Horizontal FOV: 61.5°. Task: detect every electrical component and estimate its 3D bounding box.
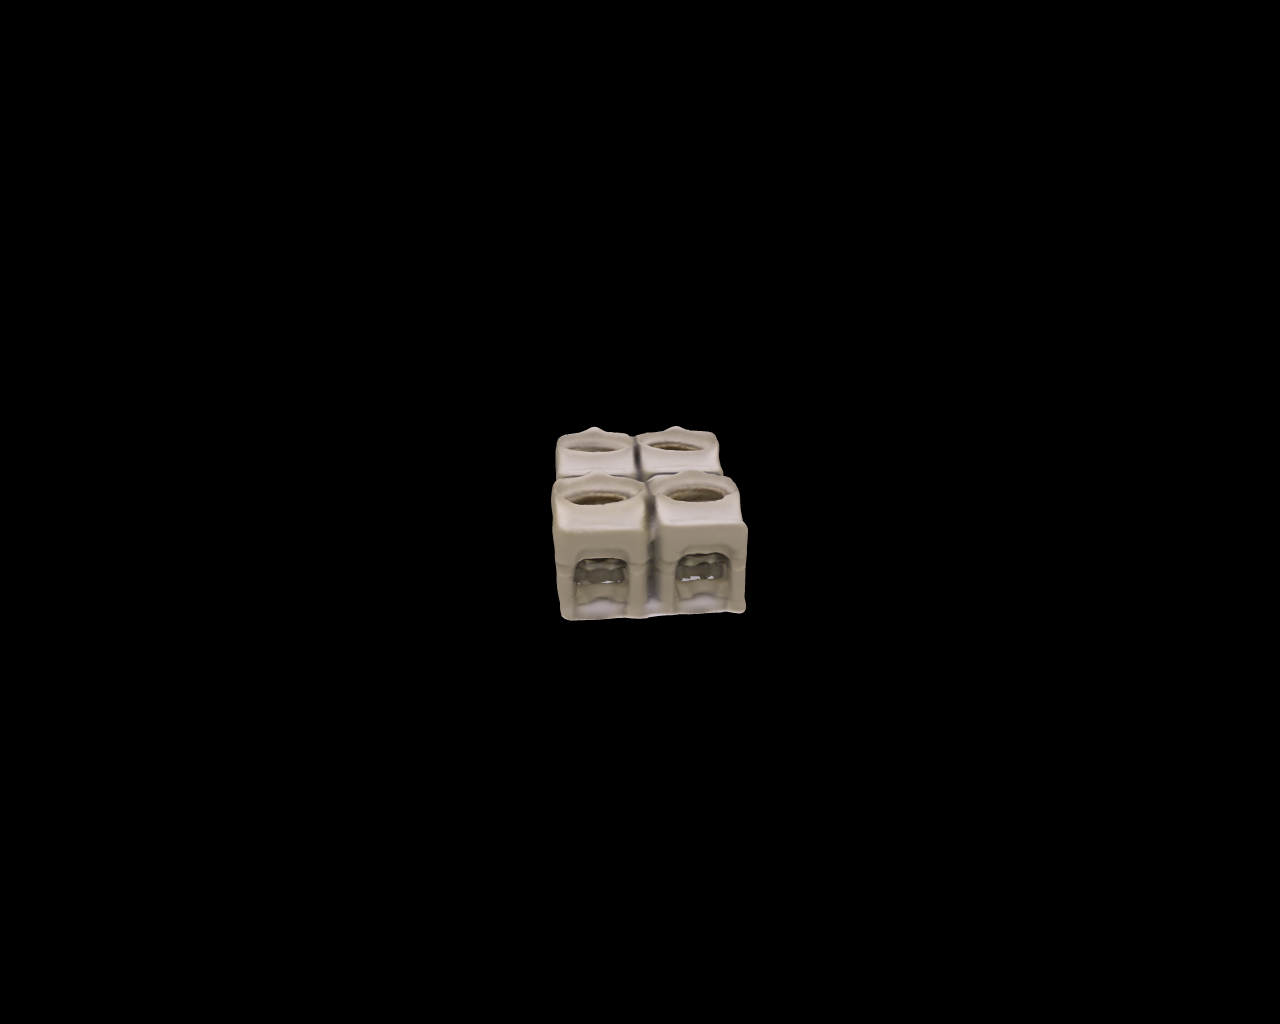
[{"bbox_3d":[0.001,-0.003,0.650,0.105,0.060,0.186,-1,20,-3],"label":"electrical component"}]
